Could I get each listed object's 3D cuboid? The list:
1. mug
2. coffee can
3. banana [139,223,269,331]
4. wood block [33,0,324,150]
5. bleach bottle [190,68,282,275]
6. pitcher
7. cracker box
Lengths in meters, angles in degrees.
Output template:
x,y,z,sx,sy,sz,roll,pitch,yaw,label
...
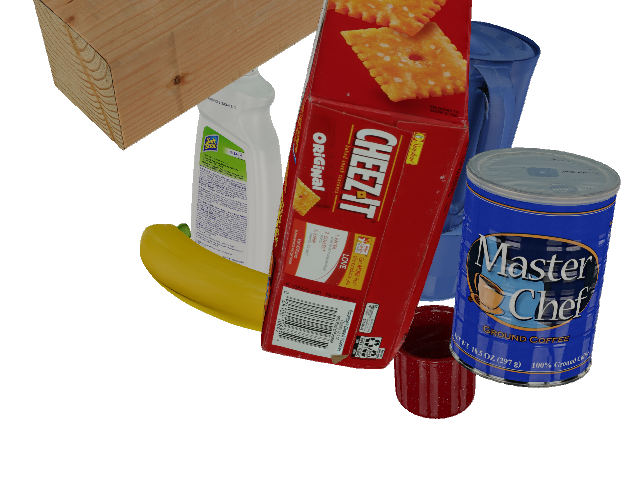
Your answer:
x,y,z,sx,sy,sz,roll,pitch,yaw,label
0.123,0.119,1.082,0.093,0.081,0.117,20,40,33,mug
0.147,0.017,0.747,0.103,0.140,0.103,2,22,-1,coffee can
-0.065,0.022,0.698,0.069,0.037,0.198,-20,32,-35,banana
-0.091,-0.170,0.778,0.205,0.090,0.091,-36,-27,-24,wood block
-0.077,-0.067,1.057,0.103,0.251,0.068,19,32,21,bleach bottle
0.107,-0.067,0.944,0.145,0.243,0.149,20,28,23,pitcher
0.028,-0.069,0.527,0.072,0.213,0.164,11,-43,-1,cracker box
